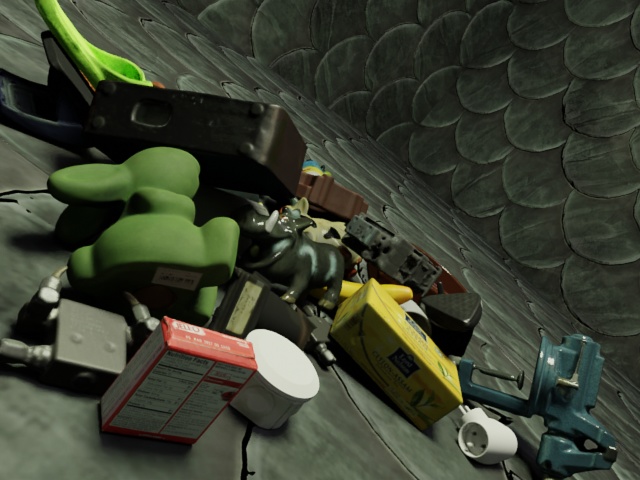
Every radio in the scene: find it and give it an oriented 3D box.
[{"bbox_3d":[-0.140,-0.112,0.613,0.230,0.073,0.131,9,-11,12],"label":"radio"}]

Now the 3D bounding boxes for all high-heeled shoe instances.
[{"bbox_3d":[0.200,0.147,0.807,0.249,0.086,0.145,-45,126,-80],"label":"high-heeled shoe"}]

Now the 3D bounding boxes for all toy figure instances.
[{"bbox_3d":[-0.016,-0.115,1.129,0.089,0.082,0.180,32,15,-15],"label":"toy figure"}]

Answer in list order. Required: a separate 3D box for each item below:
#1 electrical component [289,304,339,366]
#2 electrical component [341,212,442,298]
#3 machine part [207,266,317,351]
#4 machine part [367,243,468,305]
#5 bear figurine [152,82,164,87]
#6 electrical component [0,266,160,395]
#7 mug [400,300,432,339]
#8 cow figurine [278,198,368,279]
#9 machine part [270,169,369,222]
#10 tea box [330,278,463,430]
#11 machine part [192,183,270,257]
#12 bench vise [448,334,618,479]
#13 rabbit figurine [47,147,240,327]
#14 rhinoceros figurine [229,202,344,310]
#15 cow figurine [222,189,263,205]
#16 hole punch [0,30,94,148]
[{"bbox_3d":[-0.004,0.114,0.653,0.063,0.021,0.094,16,27,-53],"label":"electrical component"},{"bbox_3d":[0.096,0.017,0.784,0.134,0.058,0.115,34,1,-38],"label":"electrical component"},{"bbox_3d":[-0.057,0.081,0.559,0.039,0.084,0.138,7,-16,37],"label":"machine part"},{"bbox_3d":[0.193,0.089,1.024,0.201,0.087,0.201,34,17,-9],"label":"machine part"},{"bbox_3d":[-0.189,-0.168,0.864,0.196,0.120,0.132,9,61,-23],"label":"bear figurine"},{"bbox_3d":[-0.169,0.066,0.390,0.102,0.045,0.078,29,20,-29],"label":"electrical component"},{"bbox_3d":[0.095,0.114,0.786,0.110,0.080,0.107,5,19,-10],"label":"mug"},{"bbox_3d":[-0.002,-0.003,0.857,0.127,0.085,0.195,53,23,23],"label":"cow figurine"},{"bbox_3d":[-0.001,-0.071,0.960,0.179,0.056,0.179,20,-8,3],"label":"machine part"},{"bbox_3d":[0.097,0.140,0.678,0.169,0.068,0.098,45,17,-5],"label":"tea box"},{"bbox_3d":[-0.141,-0.028,0.643,0.243,0.079,0.079,19,26,-50],"label":"machine part"},{"bbox_3d":[0.299,0.232,0.780,0.241,0.223,0.129,13,1,23],"label":"bench vise"},{"bbox_3d":[-0.161,-0.016,0.497,0.159,0.121,0.170,5,49,-17],"label":"rabbit figurine"},{"bbox_3d":[-0.036,0.019,0.653,0.073,0.112,0.190,19,-6,44],"label":"rhinoceros figurine"},{"bbox_3d":[-0.151,-0.070,0.759,0.098,0.068,0.167,50,20,15],"label":"cow figurine"},{"bbox_3d":[-0.323,-0.170,0.652,0.142,0.092,0.115,50,-6,42],"label":"hole punch"}]
